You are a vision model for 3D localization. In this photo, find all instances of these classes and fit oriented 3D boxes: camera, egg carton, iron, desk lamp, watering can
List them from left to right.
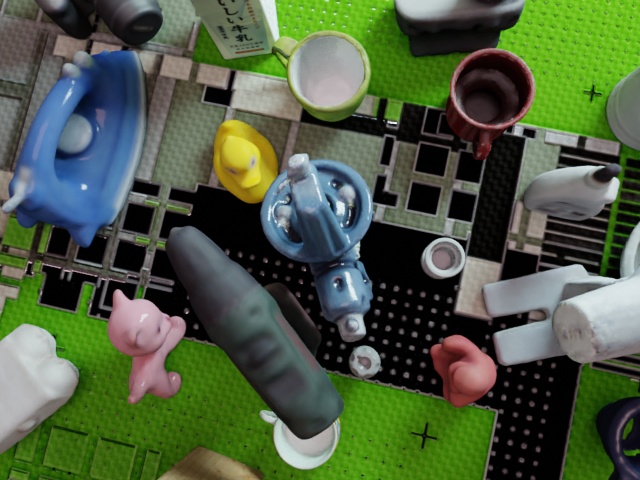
[{"bbox_3d":[-0.364,0.178,0.675,0.150,0.069,0.107,-41,83,-1],"label":"egg carton"},{"bbox_3d":[-0.285,-0.129,0.665,0.118,0.141,0.258,17,85,6],"label":"iron"},{"bbox_3d":[-0.271,-0.305,0.703,0.143,0.101,0.137,-36,83,0],"label":"camera"},{"bbox_3d":[0.291,0.074,0.570,0.203,0.213,0.118,-13,83,3],"label":"desk lamp"},{"bbox_3d":[0.388,-0.173,0.599,0.101,0.194,0.173,-10,83,3],"label":"watering can"}]

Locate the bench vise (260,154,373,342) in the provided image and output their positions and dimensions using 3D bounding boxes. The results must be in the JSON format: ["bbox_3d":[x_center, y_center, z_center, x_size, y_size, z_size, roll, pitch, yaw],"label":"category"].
[{"bbox_3d":[0.015,-0.005,0.593,0.121,0.220,0.207,-35,83,0],"label":"bench vise"}]

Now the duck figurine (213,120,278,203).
[{"bbox_3d":[-0.094,-0.099,0.677,0.077,0.086,0.104,-24,83,1],"label":"duck figurine"}]

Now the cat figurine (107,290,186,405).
[{"bbox_3d":[-0.201,0.121,0.646,0.067,0.118,0.128,1,84,4],"label":"cat figurine"}]

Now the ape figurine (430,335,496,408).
[{"bbox_3d":[0.160,0.148,0.632,0.076,0.092,0.078,17,85,6],"label":"ape figurine"}]

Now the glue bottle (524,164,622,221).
[{"bbox_3d":[0.276,-0.055,0.605,0.078,0.173,0.037,15,85,6],"label":"glue bottle"}]

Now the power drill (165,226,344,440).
[{"bbox_3d":[-0.060,0.091,0.594,0.075,0.208,0.229,-38,83,0],"label":"power drill"}]

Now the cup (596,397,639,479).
[{"bbox_3d":[0.331,0.219,0.612,0.091,0.095,0.118,33,87,7],"label":"cup"}]

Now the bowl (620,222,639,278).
[{"bbox_3d":[0.407,0.037,0.636,0.167,0.075,0.167,0,84,4],"label":"bowl"}]

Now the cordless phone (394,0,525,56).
[{"bbox_3d":[0.158,-0.284,0.630,0.147,0.185,0.094,-8,83,3],"label":"cordless phone"}]
